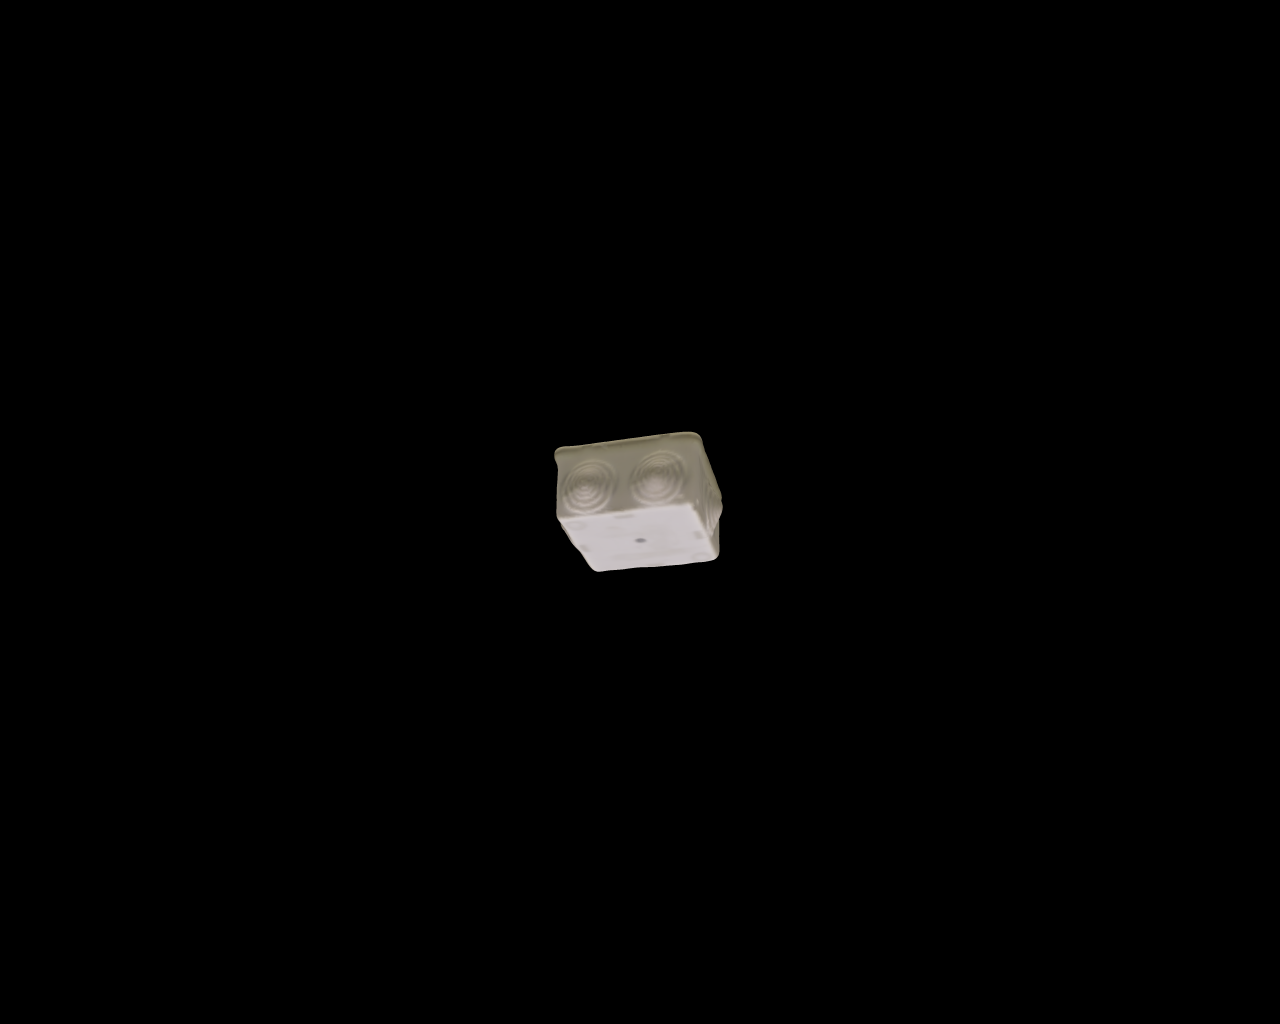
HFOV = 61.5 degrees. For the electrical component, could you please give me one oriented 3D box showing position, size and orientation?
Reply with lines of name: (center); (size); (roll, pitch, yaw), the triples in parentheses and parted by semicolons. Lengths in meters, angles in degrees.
electrical component: (0.001, -0.003, 0.650); (0.100, 0.048, 0.099); (-6, -28, 12)
